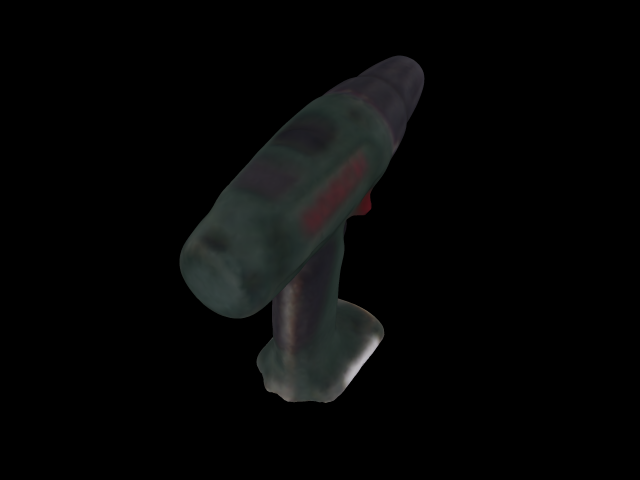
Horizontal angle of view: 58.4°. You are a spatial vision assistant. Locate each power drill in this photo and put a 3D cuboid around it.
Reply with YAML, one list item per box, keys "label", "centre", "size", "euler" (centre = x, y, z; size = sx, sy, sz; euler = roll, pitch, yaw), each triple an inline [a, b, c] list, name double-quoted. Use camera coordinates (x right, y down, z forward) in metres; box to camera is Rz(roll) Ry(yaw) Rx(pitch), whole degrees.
- label: "power drill"
  centre: [0.004, 0.001, 0.400]
  size: [0.075, 0.208, 0.230]
  euler: [20, 40, 26]
